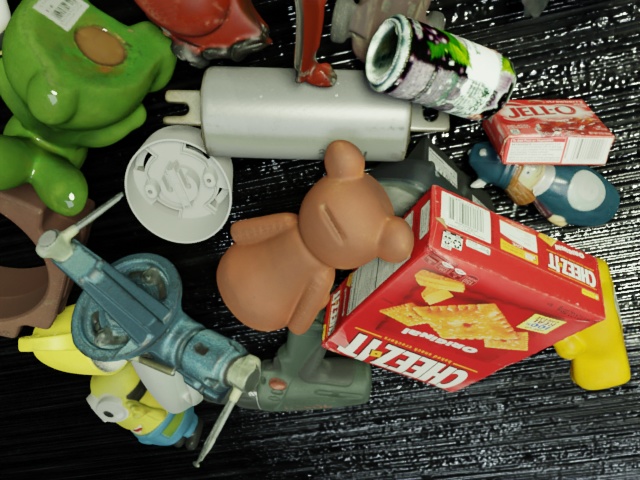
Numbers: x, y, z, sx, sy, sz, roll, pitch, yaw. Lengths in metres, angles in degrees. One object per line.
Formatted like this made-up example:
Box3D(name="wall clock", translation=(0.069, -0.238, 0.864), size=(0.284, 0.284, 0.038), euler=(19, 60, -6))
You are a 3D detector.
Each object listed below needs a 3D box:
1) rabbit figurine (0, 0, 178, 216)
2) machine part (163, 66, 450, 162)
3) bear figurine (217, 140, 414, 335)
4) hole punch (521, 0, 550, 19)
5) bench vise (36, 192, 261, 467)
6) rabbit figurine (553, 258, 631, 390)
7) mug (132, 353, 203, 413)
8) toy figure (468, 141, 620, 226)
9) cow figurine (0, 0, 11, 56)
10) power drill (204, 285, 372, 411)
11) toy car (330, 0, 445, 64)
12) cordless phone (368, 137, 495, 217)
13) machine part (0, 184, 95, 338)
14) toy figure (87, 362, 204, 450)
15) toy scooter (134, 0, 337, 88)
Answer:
Box3D(name="rabbit figurine", translation=(-0.206, -0.095, 0.439), size=(0.121, 0.159, 0.170), euler=(21, 142, -28))
Box3D(name="machine part", translation=(-0.011, -0.106, 0.458), size=(0.243, 0.079, 0.079), euler=(2, 129, -1))
Box3D(name="bear figurine", translation=(-0.002, 0.000, 0.486), size=(0.196, 0.132, 0.120), euler=(-39, 86, 29))
Box3D(name="hole punch", translation=(0.202, -0.231, 0.362), size=(0.116, 0.092, 0.142), euler=(16, 137, 26))
Box3D(name="bench vise", translation=(-0.168, 0.074, 0.513), size=(0.129, 0.224, 0.240), euler=(-47, 144, -16))
Box3D(name="rabbit figurine", translation=(0.233, 0.084, 0.592), size=(0.173, 0.122, 0.162), euler=(-13, 128, 35))
Box3D(name="mug", translation=(-0.174, 0.163, 0.658), size=(0.110, 0.081, 0.107), euler=(24, 135, 36))
Box3D(name="toy figure", translation=(0.212, -0.058, 0.508), size=(0.154, 0.064, 0.058), euler=(19, 151, -19))
Box3D(name="cow figurine", translation=(-0.310, -0.160, 0.380), size=(0.167, 0.068, 0.098), euler=(-24, 159, -29))
Box3D(name="power drill", translation=(-0.049, 0.140, 0.658), size=(0.232, 0.086, 0.207), euler=(3, 125, 2))
Box3D(name="toy car", translation=(0.068, -0.219, 0.383), size=(0.089, 0.053, 0.202), euler=(13, 129, -6))
Box3D(name="cordless phone", translation=(0.076, 0.001, 0.544), size=(0.146, 0.089, 0.184), euler=(36, 126, -25))
Box3D(name="machine part", translation=(-0.344, -0.007, 0.537), size=(0.201, 0.087, 0.201), euler=(20, 127, -17))
Box3D(name="toy figure", translation=(-0.232, 0.221, 0.725), size=(0.082, 0.089, 0.180), euler=(-27, 133, 19))
Box3D(name="toy scooter", translation=(-0.049, -0.171, 0.394), size=(0.184, 0.075, 0.135), euler=(-5, 124, 16))
